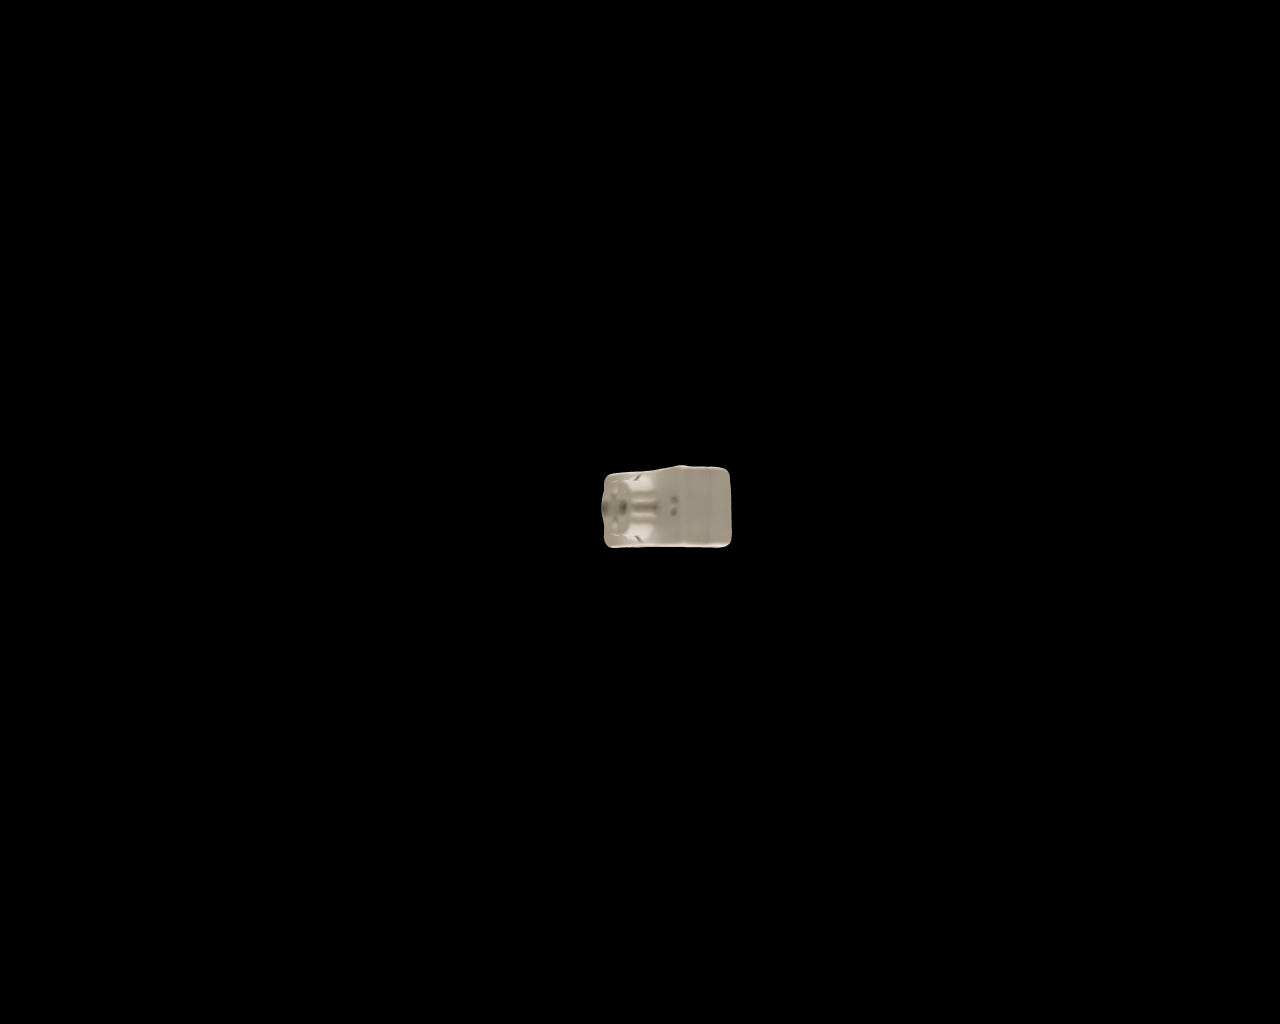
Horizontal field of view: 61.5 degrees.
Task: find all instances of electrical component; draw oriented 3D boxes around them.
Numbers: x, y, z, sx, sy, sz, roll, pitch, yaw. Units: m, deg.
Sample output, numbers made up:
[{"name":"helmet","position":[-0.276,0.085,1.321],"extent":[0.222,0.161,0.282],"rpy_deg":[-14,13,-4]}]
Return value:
[{"name":"electrical component","position":[0.001,-0.003,0.650],"extent":[0.076,0.047,0.083],"rpy_deg":[2,-3,-36]}]
